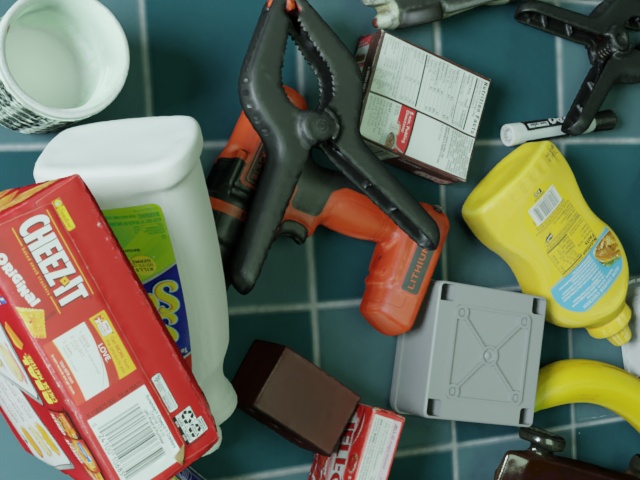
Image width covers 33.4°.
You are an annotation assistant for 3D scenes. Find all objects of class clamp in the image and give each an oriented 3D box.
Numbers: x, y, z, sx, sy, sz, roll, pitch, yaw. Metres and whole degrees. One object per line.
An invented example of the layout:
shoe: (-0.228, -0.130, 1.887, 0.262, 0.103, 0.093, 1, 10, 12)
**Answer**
clamp: (0.250, -0.158, 0.931, 0.171, 0.039, 0.120, -13, 92, -27)
clamp: (0.004, -0.073, 0.750, 0.164, 0.036, 0.210, -5, 86, -27)

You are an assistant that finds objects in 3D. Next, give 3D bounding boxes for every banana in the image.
banana: (0.251, 0.143, 0.936, 0.197, 0.037, 0.070, 16, 103, -25)

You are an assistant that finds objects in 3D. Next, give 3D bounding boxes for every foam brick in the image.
foam brick: (-0.020, 0.116, 0.785, 0.078, 0.053, 0.051, 37, 74, -22)

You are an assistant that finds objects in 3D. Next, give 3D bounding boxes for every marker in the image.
marker: (0.210, -0.098, 0.924, 0.120, 0.020, 0.020, -10, 94, -27)

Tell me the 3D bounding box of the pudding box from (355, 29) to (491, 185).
pudding box: (0.074, -0.103, 0.844, 0.113, 0.039, 0.090, 20, 79, -28)

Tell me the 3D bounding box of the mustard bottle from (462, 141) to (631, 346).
mustard bottle: (0.206, 0.016, 0.899, 0.096, 0.058, 0.191, -45, 108, -19)

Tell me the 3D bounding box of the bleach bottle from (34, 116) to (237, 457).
bleach bottle: (-0.099, 0.044, 0.694, 0.068, 0.103, 0.251, -74, 156, -52)

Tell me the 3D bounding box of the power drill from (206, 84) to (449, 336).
power drill: (-0.005, 0.001, 0.791, 0.187, 0.057, 0.184, 29, 77, -24)

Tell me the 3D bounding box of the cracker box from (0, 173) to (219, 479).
cracker box: (-0.159, 0.053, 0.623, 0.072, 0.214, 0.164, -33, 104, -26)

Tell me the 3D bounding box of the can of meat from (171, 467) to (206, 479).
can of meat: (-0.112, 0.202, 0.735, 0.084, 0.058, 0.102, 45, 71, -23)

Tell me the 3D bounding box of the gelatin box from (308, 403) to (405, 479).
gelatin box: (0.023, 0.165, 0.794, 0.030, 0.073, 0.089, 20, 81, -23)
